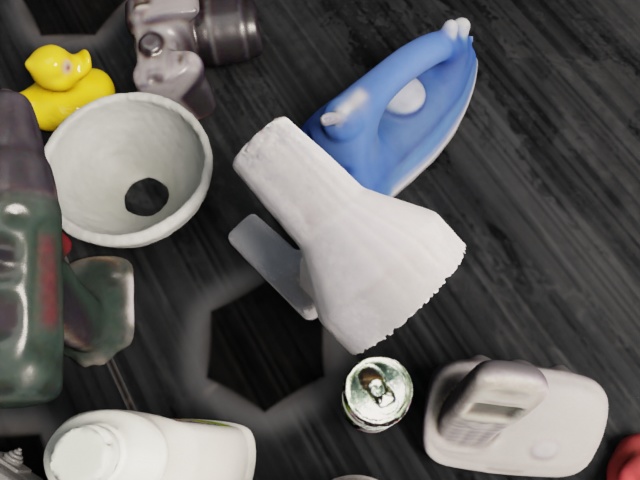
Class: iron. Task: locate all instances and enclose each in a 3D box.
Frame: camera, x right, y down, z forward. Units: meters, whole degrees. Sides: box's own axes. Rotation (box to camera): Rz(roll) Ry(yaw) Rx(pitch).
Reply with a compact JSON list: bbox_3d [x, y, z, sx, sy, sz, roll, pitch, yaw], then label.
[{"bbox_3d":[0.085,-0.150,0.576,0.258,0.141,0.118,-42,74,-14],"label":"iron"}]

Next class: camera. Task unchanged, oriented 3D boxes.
[{"bbox_3d":[-0.133,-0.217,0.625,0.137,0.101,0.143,-9,69,-3],"label":"camera"}]

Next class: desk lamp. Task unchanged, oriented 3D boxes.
[{"bbox_3d":[0.004,0.002,0.480,0.203,0.213,0.118,42,75,15],"label":"desk lamp"}]

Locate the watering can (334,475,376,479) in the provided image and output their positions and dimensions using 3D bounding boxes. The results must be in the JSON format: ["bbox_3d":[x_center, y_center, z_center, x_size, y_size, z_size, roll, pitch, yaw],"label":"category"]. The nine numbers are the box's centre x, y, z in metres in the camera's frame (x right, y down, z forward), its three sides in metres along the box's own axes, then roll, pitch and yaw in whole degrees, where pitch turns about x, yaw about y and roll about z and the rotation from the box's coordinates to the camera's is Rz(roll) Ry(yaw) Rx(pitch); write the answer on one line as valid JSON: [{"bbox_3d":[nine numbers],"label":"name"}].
[{"bbox_3d":[0.024,0.227,0.403,0.173,0.194,0.100,-36,73,-12],"label":"watering can"}]

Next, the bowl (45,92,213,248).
[{"bbox_3d":[-0.186,-0.060,0.578,0.167,0.075,0.167,0,69,0],"label":"bowl"}]

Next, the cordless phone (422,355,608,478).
[{"bbox_3d":[0.161,0.133,0.444,0.147,0.185,0.094,3,69,2],"label":"cordless phone"}]

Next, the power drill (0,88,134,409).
[{"bbox_3d":[-0.223,0.025,0.474,0.075,0.208,0.229,-8,69,-2],"label":"power drill"}]

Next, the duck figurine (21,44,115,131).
[{"bbox_3d":[-0.283,-0.170,0.615,0.104,0.086,0.077,-24,71,-9],"label":"duck figurine"}]

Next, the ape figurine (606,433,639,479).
[{"bbox_3d":[0.284,0.197,0.469,0.077,0.092,0.076,8,69,3],"label":"ape figurine"}]
